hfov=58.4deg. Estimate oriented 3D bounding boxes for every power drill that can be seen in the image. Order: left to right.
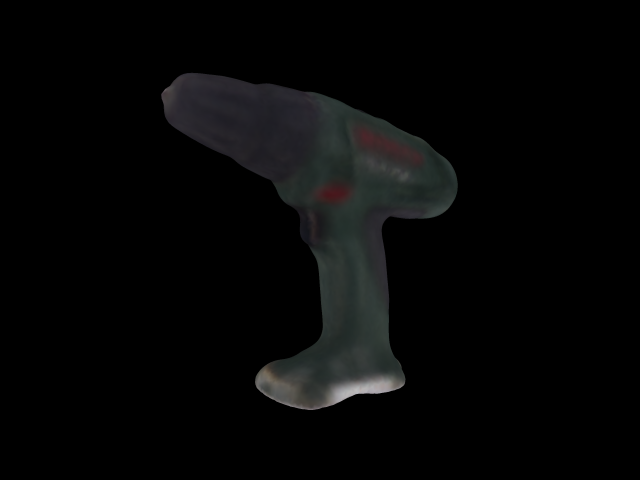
[{"bbox_3d":[0.004,0.001,0.400,0.230,0.208,0.075,-3,5,-37],"label":"power drill"}]
